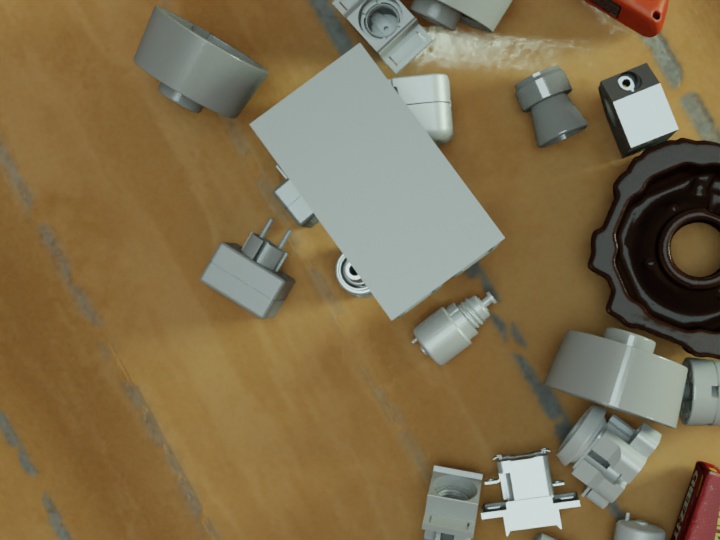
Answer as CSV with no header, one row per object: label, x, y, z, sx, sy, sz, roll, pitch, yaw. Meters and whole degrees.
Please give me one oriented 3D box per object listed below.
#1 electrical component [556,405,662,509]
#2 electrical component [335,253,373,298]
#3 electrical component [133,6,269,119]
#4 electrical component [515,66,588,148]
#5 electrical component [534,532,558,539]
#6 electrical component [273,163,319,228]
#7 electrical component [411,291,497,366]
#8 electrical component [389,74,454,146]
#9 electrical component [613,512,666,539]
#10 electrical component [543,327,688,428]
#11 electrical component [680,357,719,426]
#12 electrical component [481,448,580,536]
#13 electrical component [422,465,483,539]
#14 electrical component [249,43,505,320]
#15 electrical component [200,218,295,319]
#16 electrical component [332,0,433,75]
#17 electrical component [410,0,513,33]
electrical component,0.198,0.148,0.878,0.057,0.058,0.078,37,116,9
electrical component,0.000,0.000,0.905,0.048,0.062,0.048,0,90,8
electrical component,-0.138,-0.168,0.905,0.108,0.108,0.060,32,100,7
electrical component,0.158,-0.135,0.892,0.045,0.045,0.055,-24,86,7
electrical component,0.157,0.295,0.887,0.074,0.052,0.138,22,93,7
electrical component,-0.046,-0.086,0.919,0.066,0.047,0.076,-39,85,6
electrical component,0.081,0.046,0.905,0.078,0.040,0.040,-38,85,6
electrical component,0.030,-0.128,0.905,0.095,0.054,0.059,-5,89,8
electrical component,0.226,0.241,0.883,0.040,0.040,0.078,9,91,8
electrical component,0.207,0.080,0.856,0.108,0.108,0.060,18,87,8
electrical component,0.287,0.099,0.869,0.047,0.055,0.055,3,90,4
electrical component,0.140,0.183,0.895,0.081,0.042,0.063,-9,87,7
electrical component,0.075,0.203,0.891,0.042,0.081,0.063,10,113,8
electrical component,0.014,-0.066,0.844,0.105,0.060,0.186,-36,85,2
electrical component,-0.087,-0.007,0.925,0.066,0.047,0.076,31,94,7
electrical component,0.021,-0.205,0.902,0.042,0.064,0.081,-41,84,7
electrical component,0.072,-0.231,0.876,0.108,0.108,0.060,27,100,7
